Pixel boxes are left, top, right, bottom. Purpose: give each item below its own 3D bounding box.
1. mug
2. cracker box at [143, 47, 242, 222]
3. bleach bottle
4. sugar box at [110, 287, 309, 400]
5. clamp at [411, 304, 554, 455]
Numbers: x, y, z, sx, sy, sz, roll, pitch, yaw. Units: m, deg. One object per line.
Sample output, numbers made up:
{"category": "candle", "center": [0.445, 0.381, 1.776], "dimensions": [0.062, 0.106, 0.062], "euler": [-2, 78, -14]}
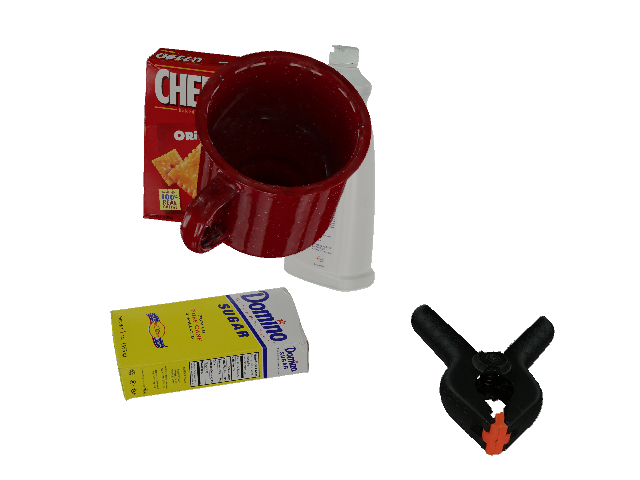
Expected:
{"category": "mug", "center": [-0.033, -0.035, 0.583], "dimensions": [0.093, 0.117, 0.082], "euler": [37, -30, 11]}
{"category": "cracker box", "center": [-0.139, -0.126, 1.359], "dimensions": [0.164, 0.214, 0.072], "euler": [7, 24, 5]}
{"category": "bleach bottle", "center": [0.020, -0.079, 1.139], "dimensions": [0.103, 0.251, 0.067], "euler": [17, 18, 37]}
{"category": "sugar box", "center": [-0.106, 0.095, 1.015], "dimensions": [0.176, 0.048, 0.093], "euler": [-10, 35, -11]}
{"category": "clamp", "center": [0.144, 0.105, 0.853], "dimensions": [0.120, 0.039, 0.171], "euler": [-4, 33, -3]}
